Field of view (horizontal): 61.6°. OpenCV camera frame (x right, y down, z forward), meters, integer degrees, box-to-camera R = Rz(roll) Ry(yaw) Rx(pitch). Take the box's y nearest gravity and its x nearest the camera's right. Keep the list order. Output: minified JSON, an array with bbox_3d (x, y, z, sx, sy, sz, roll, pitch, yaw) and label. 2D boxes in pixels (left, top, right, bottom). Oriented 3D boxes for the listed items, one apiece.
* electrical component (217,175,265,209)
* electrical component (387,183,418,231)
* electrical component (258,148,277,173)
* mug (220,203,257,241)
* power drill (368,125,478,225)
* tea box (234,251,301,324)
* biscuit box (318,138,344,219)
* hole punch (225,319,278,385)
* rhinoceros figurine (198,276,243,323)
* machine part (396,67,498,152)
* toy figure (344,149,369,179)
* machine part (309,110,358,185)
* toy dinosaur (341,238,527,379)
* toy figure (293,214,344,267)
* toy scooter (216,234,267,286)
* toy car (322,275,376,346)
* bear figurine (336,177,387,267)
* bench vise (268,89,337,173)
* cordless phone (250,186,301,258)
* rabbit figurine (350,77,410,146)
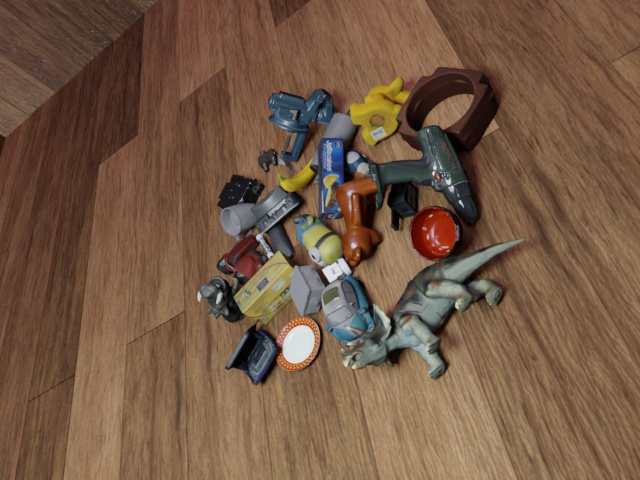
[{"bbox_3d":[-0.249,-0.136,1.635,0.134,0.058,0.115,12,70,42],"label":"electrical component"},{"bbox_3d":[0.190,-0.082,1.239,0.048,0.074,0.119,-14,53,33],"label":"electrical component"},{"bbox_3d":[-0.161,-0.252,1.660,0.063,0.021,0.094,-33,47,18],"label":"electrical component"},{"bbox_3d":[-0.216,-0.056,1.536,0.081,0.109,0.107,2,23,41],"label":"mug"},{"bbox_3d":[0.215,-0.123,1.161,0.207,0.086,0.232,-14,81,8],"label":"power drill"},{"bbox_3d":[-0.120,0.121,1.346,0.169,0.098,0.068,-44,46,6],"label":"tea box"},{"bbox_3d":[0.028,-0.158,1.372,0.059,0.063,0.202,0,79,-8],"label":"biscuit box"},{"bbox_3d":[-0.160,0.273,1.295,0.142,0.092,0.116,-63,1,2],"label":"hole punch"},{"bbox_3d":[-0.250,0.150,1.367,0.073,0.190,0.112,8,65,17],"label":"rhinoceros figurine"},{"bbox_3d":[0.300,-0.302,1.279,0.201,0.087,0.201,26,83,45],"label":"machine part"},{"bbox_3d":[0.106,-0.183,1.381,0.155,0.057,0.064,45,111,43],"label":"toy figure"},{"bbox_3d":[0.038,-0.256,1.466,0.079,0.079,0.243,13,74,43],"label":"machine part"},{"bbox_3d":[0.217,0.124,1.069,0.405,0.131,0.192,-48,45,-4],"label":"toy dinosaur"},{"bbox_3d":[-0.005,-0.006,1.342,0.089,0.082,0.180,-50,40,14],"label":"toy figure"},{"bbox_3d":[-0.202,0.053,1.472,0.184,0.075,0.135,26,76,47],"label":"toy scooter"},{"bbox_3d":[0.053,0.143,1.191,0.109,0.102,0.162,-30,51,20],"label":"toy car"},{"bbox_3d":[0.105,-0.042,1.264,0.132,0.120,0.196,-11,75,-5],"label":"bear figurine"},{"bbox_3d":[-0.055,-0.318,1.537,0.129,0.223,0.240,55,133,48],"label":"bench vise"},{"bbox_3d":[-0.095,-0.040,1.451,0.146,0.088,0.184,-39,57,14],"label":"cordless phone"},{"bbox_3d":[0.162,-0.358,1.408,0.162,0.121,0.173,-32,29,29],"label":"rabbit figurine"}]
